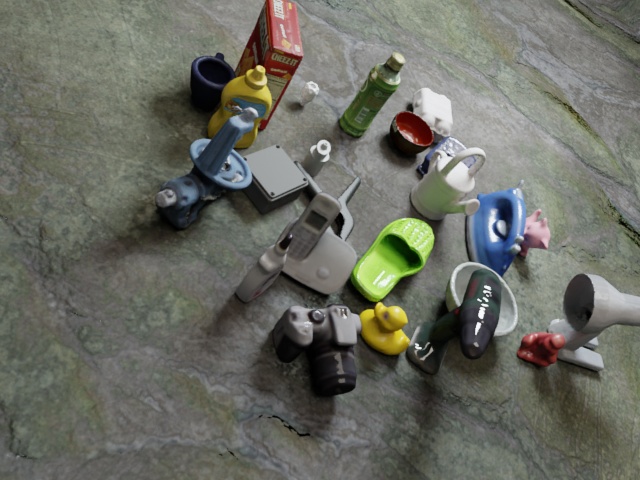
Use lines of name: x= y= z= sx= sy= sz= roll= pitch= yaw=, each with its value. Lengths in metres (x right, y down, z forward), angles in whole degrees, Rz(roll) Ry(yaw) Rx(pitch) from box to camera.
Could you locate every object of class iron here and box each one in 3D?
iron: x=0.419 y=-0.016 z=1.300 sx=0.119 sy=0.141 sz=0.258 roll=23 pitch=50 yaw=-14

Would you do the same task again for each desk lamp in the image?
desk lamp: x=0.584 y=0.171 z=1.214 sx=0.204 sy=0.213 sz=0.118 roll=19 pitch=51 yaw=-17

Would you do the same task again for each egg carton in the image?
egg carton: x=0.288 y=-0.328 z=1.493 sx=0.107 sy=0.069 sz=0.150 roll=18 pitch=51 yaw=-18

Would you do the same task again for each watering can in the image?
watering can: x=0.298 y=-0.130 z=1.275 sx=0.101 sy=0.193 sz=0.172 roll=-26 pitch=73 yaw=-39

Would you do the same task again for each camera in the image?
camera: x=0.009 y=0.182 z=0.952 sx=0.143 sy=0.100 sz=0.136 roll=7 pitch=55 yaw=-26

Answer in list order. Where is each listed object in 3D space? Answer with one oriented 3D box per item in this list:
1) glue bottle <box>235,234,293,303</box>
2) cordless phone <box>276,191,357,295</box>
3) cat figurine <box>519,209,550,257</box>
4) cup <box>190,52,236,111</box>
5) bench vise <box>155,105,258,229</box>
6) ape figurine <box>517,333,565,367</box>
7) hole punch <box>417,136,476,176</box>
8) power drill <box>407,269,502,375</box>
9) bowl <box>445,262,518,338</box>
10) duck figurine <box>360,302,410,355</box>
glue bottle: x=-0.083 y=0.040 z=0.950 sx=0.037 sy=0.173 sz=0.078 roll=44 pitch=48 yaw=5
cordless phone: x=0.009 y=0.004 z=1.020 sx=0.148 sy=0.184 sz=0.094 roll=29 pitch=48 yaw=-9
cat figurine: x=0.509 y=-0.021 z=1.371 sx=0.067 sy=0.117 sz=0.128 roll=30 pitch=48 yaw=-8
cup: x=-0.226 y=-0.322 z=1.175 sx=0.092 sy=0.094 sz=0.118 roll=19 pitch=51 yaw=-17
bench vise: x=-0.179 y=-0.119 z=0.975 sx=0.121 sy=0.219 sz=0.207 roll=31 pitch=48 yaw=-7
ape figurine: x=0.470 y=0.222 z=1.195 sx=0.076 sy=0.092 sz=0.077 roll=-21 pitch=70 yaw=-38
hole punch: x=0.310 y=-0.181 z=1.386 sx=0.108 sy=0.091 sz=0.101 roll=45 pitch=48 yaw=6
power drill: x=0.248 y=0.160 z=1.032 sx=0.075 sy=0.208 sz=0.230 roll=36 pitch=48 yaw=-2
bowl: x=0.319 y=0.135 z=1.181 sx=0.168 sy=0.074 sz=0.167 roll=15 pitch=52 yaw=-20
duck figurine: x=0.128 y=0.157 z=1.048 sx=0.104 sy=0.086 sz=0.078 roll=41 pitch=48 yaw=2
